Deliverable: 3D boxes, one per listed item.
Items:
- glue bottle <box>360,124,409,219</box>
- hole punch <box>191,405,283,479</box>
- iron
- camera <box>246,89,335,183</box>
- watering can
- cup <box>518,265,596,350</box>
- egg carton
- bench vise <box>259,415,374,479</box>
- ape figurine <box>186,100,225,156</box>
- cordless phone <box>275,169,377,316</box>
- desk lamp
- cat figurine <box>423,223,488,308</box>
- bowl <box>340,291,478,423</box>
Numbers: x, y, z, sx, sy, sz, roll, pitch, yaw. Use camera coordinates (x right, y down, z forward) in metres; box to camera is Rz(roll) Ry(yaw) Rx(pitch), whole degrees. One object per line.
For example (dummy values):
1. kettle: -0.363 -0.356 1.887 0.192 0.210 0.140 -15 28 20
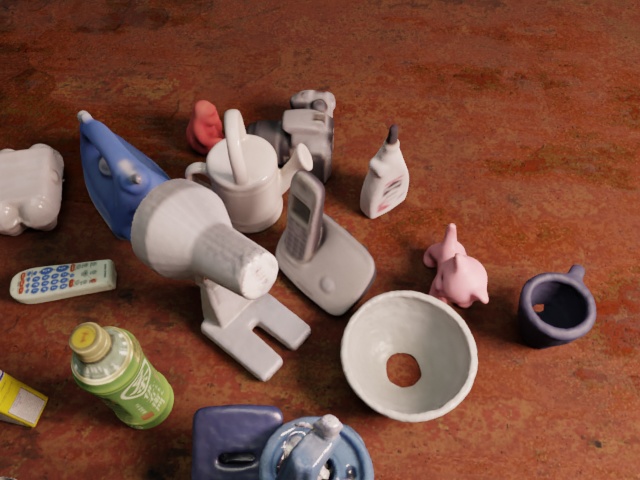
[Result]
1. glue bottle: 0.096 -0.102 0.820 0.078 0.173 0.037 -35 64 -19
2. hole punch: -0.090 0.245 0.655 0.108 0.091 0.101 -1 58 0
3. iron: -0.307 -0.117 0.852 0.119 0.141 0.257 -36 64 -19
4. camera: -0.045 -0.173 0.909 0.136 0.101 0.143 2 58 2
5. watering can: -0.101 -0.105 0.812 0.173 0.194 0.100 -23 60 -13
6. cup: 0.301 0.092 0.744 0.091 0.095 0.118 31 63 18
7. egg carton: -0.446 -0.078 0.871 0.107 0.069 0.150 -10 59 -6
8. bench vise: -0.016 0.262 0.568 0.121 0.220 0.207 17 60 11
9. ape figurine: -0.181 -0.185 0.922 0.076 0.092 0.078 5 58 4
10. cordless phone: 0.007 0.003 0.749 0.147 0.185 0.094 38 66 22
11. desk lamp: -0.116 0.045 0.707 0.202 0.214 0.118 34 65 20
12. cat figurine: 0.183 0.039 0.765 0.067 0.118 0.127 -3 58 -1
13. bowl: 0.108 0.153 0.720 0.167 0.075 0.167 0 58 1
